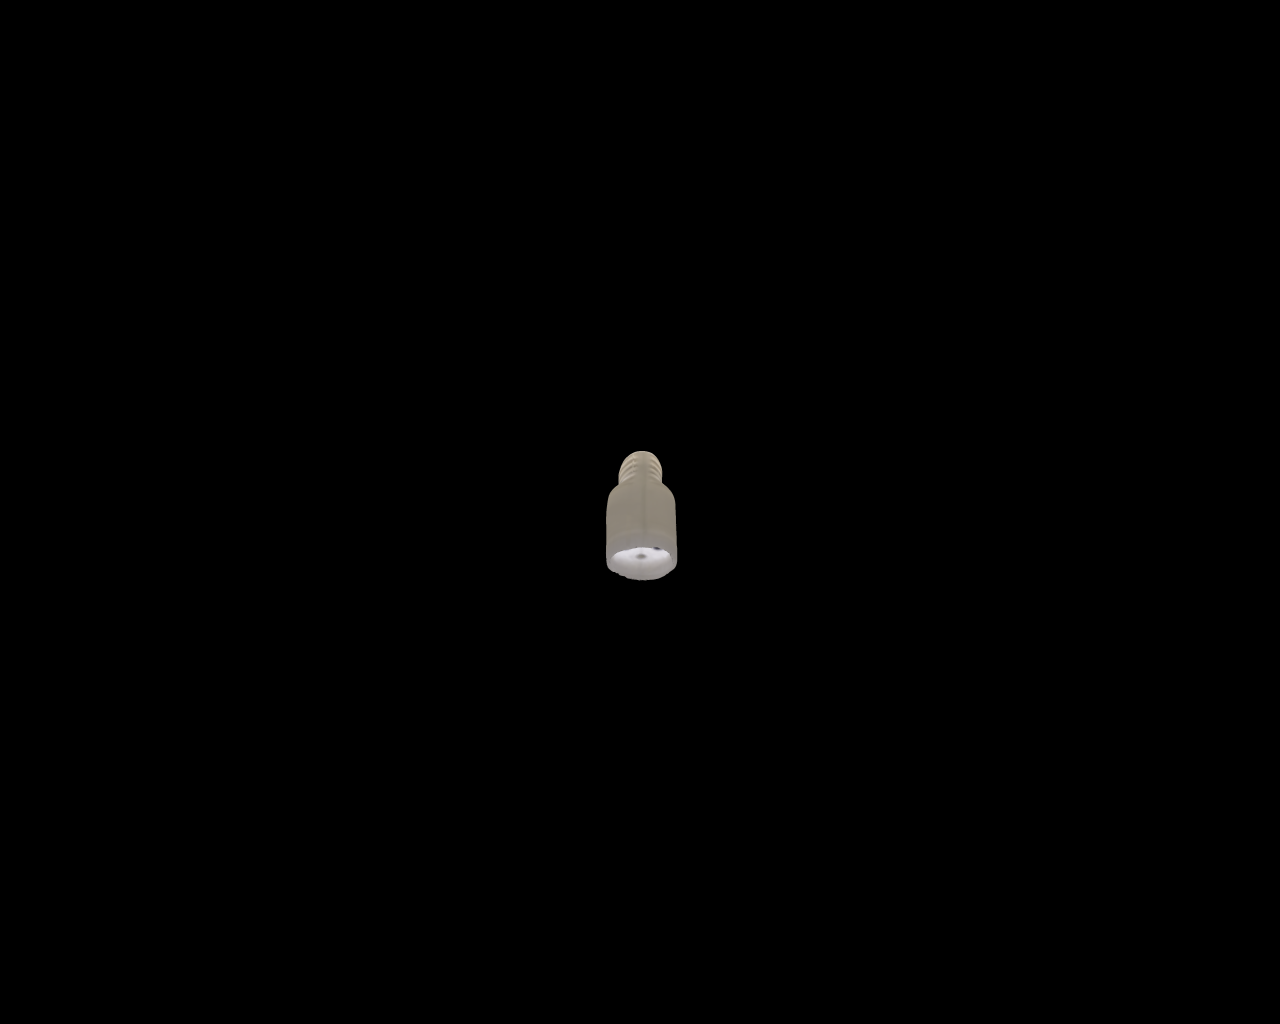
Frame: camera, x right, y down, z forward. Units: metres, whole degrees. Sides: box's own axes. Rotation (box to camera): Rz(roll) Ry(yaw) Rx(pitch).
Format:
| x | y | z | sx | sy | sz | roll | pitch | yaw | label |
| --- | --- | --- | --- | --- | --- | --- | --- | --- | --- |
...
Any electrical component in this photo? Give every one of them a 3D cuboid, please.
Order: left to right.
| x | y | z | sx | sy | sz | roll | pitch | yaw | label |
| --- | --- | --- | --- | --- | --- | --- | --- | --- | --- |
| 0.001 | -0.003 | 0.650 | 0.043 | 0.081 | 0.043 | 0 | -32 | 0 | electrical component |
